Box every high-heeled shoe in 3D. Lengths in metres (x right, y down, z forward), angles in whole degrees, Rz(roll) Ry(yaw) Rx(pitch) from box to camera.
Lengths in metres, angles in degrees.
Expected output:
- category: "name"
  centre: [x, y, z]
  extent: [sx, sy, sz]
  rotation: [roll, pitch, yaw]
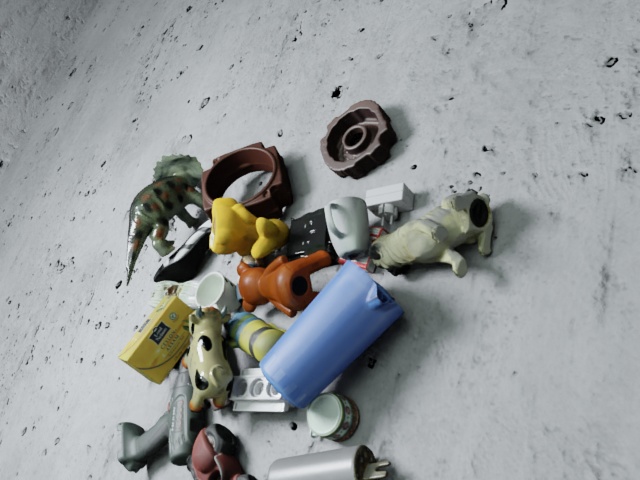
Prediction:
- category: "high-heeled shoe"
  centre: [-0.321, 0.011, 1.343]
  extent: [0.249, 0.086, 0.145]
  rotation: [-22, 50, 20]

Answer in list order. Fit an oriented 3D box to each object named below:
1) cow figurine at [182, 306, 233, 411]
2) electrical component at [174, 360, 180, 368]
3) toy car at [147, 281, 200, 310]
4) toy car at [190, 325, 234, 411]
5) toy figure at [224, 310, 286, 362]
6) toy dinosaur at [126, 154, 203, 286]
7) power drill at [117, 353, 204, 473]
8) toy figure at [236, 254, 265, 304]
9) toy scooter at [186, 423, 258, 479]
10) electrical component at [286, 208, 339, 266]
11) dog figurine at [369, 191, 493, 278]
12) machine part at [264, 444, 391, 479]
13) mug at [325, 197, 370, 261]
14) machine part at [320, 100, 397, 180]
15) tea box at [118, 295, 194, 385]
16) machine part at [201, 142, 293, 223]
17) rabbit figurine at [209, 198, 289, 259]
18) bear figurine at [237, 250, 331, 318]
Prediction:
- category: "cow figurine"
  centre: [-0.217, 0.212, 1.037]
  extent: [0.127, 0.085, 0.195]
  rotation: [-59, 37, 33]
- category: "electrical component"
  centre: [-0.355, 0.260, 1.241]
  extent: [0.078, 0.045, 0.102]
  rotation: [6, 67, 10]
- category: "toy car"
  centre: [-0.337, 0.136, 1.292]
  extent: [0.202, 0.056, 0.073]
  rotation: [-4, 61, 38]
- category: "toy car"
  centre: [-0.215, 0.261, 1.118]
  extent: [0.089, 0.053, 0.202]
  rotation: [-23, 50, 0]
- category: "toy figure"
  centre: [-0.129, 0.194, 1.064]
  extent: [0.180, 0.089, 0.082]
  rotation: [24, 93, 42]
- category: "toy dinosaur"
  centre: [-0.397, -0.081, 1.341]
  extent: [0.131, 0.192, 0.405]
  rotation: [-30, 17, 41]
- category: "power drill"
  centre: [-0.326, 0.374, 1.127]
  extent: [0.207, 0.085, 0.232]
  rotation: [-30, 47, 12]
- category: "toy figure"
  centre: [-0.149, 0.066, 1.187]
  extent: [0.064, 0.057, 0.154]
  rotation: [4, 59, 1]
- category: "toy scooter"
  centre: [-0.192, 0.436, 0.977]
  extent: [0.135, 0.075, 0.184]
  rotation: [-49, 49, 3]
- category: "electrical component"
  centre: [-0.002, -0.003, 1.111]
  extent: [0.134, 0.058, 0.115]
  rotation: [-16, 57, 31]
- category: "dog figurine"
  centre: [0.191, -0.015, 0.946]
  extent: [0.172, 0.121, 0.191]
  rotation: [-33, 17, -29]
- category: "machine part"
  centre: [0.003, 0.376, 0.854]
  extent: [0.243, 0.079, 0.079]
  rotation: [-22, 52, 28]
- category: "mug"
  centre: [0.051, -0.021, 1.006]
  extent: [0.081, 0.109, 0.107]
  rotation: [-21, 65, 25]
- category: "machine part"
  centre: [0.083, -0.217, 1.178]
  extent: [0.179, 0.056, 0.179]
  rotation: [-20, 54, 29]
- category: "tea box"
  centre: [-0.342, 0.214, 1.171]
  extent: [0.068, 0.098, 0.169]
  rotation: [-5, 47, 53]
- category: "machine part"
  centre: [-0.175, -0.126, 1.268]
  extent: [0.202, 0.087, 0.201]
  rotation: [-18, 51, 6]
- category: "rabbit figurine"
  centre: [-0.139, -0.021, 1.134]
  extent: [0.162, 0.173, 0.121]
  rotation: [-166, 84, -67]
- category: "bear figurine"
  centre: [-0.076, 0.090, 1.069]
  extent: [0.196, 0.132, 0.120]
  rotation: [-9, 91, 56]
